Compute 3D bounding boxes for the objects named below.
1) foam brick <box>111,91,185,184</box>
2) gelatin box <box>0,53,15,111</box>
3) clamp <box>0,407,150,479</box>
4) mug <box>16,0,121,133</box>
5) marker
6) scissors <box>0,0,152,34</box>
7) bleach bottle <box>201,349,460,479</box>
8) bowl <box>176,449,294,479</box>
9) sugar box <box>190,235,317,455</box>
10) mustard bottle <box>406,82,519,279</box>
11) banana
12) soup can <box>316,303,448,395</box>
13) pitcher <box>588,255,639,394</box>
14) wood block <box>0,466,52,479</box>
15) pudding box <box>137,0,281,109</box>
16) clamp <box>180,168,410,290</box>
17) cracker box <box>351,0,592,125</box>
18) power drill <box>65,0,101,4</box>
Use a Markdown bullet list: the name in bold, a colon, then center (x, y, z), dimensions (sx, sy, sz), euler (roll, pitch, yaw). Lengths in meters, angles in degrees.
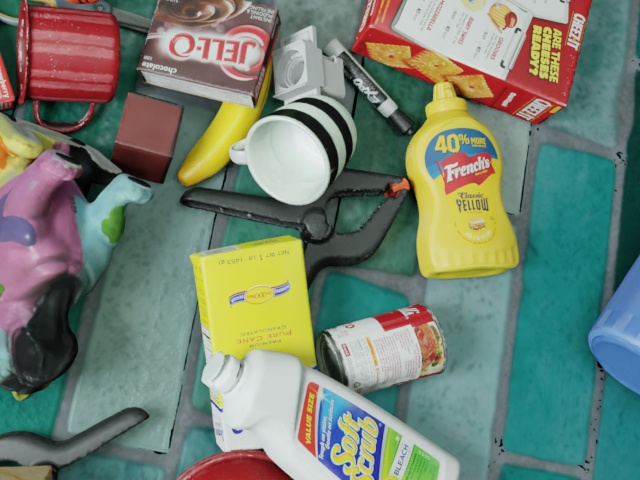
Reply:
- **foam brick**: center (-0.155, -0.091, 0.952), dimensions (0.051, 0.078, 0.053), euler (14, 72, -10)
- **gelatin box**: center (-0.319, -0.153, 0.947), dimensions (0.073, 0.030, 0.089), euler (-16, 82, -19)
- **clamp**: center (-0.221, 0.189, 0.885), dimensions (0.171, 0.039, 0.120), euler (12, 73, -12)
- **mug**: center (-0.225, -0.153, 0.949), dimensions (0.081, 0.093, 0.117), euler (1, 107, -21)
- **marker**: center (0.050, -0.149, 1.053), dimensions (0.020, 0.020, 0.121), euler (-43, 90, -20)
- **scissors**: center (-0.215, -0.234, 1.003), dimensions (0.201, 0.016, 0.096), euler (0, 77, -16)
- **bleach bottle**: center (0.004, 0.172, 0.896), dimensions (0.250, 0.068, 0.102), euler (35, 69, -26)
- **bowl**: center (-0.061, 0.259, 0.884), dimensions (0.162, 0.055, 0.162), euler (-1, 92, -18)
- **sugar box**: center (-0.053, 0.091, 0.925), dimensions (0.093, 0.048, 0.176), euler (-10, 98, -17)
- **mustard bottle**: center (0.133, -0.061, 1.035), dimensions (0.096, 0.058, 0.191), euler (-3, 77, -18)
- **banana**: center (-0.084, -0.139, 1.008), dimensions (0.069, 0.037, 0.198), euler (6, 73, 6)
- **soup can**: center (0.055, 0.102, 0.968), dimensions (0.102, 0.069, 0.068), euler (-14, 81, -18)
- **pitcher**: center (0.377, 0.044, 1.049), dimensions (0.149, 0.145, 0.242), euler (38, 73, 9)
- **wood block**: center (-0.251, 0.282, 0.807), dimensions (0.090, 0.091, 0.206), euler (1, 86, -10)
- **pudding box**: center (-0.101, -0.178, 0.980), dimensions (0.113, 0.039, 0.090), euler (12, 74, 7)
- **clamp**: center (-0.007, 0.001, 0.992), dimensions (0.209, 0.036, 0.164), euler (-19, 84, -15)
- **cracker box**: center (0.157, -0.232, 1.077), dimensions (0.213, 0.072, 0.164), euler (20, 73, -11)
- **power drill**: center (-0.281, -0.296, 0.941), dimensions (0.187, 0.057, 0.184), euler (-4, 88, 2)
